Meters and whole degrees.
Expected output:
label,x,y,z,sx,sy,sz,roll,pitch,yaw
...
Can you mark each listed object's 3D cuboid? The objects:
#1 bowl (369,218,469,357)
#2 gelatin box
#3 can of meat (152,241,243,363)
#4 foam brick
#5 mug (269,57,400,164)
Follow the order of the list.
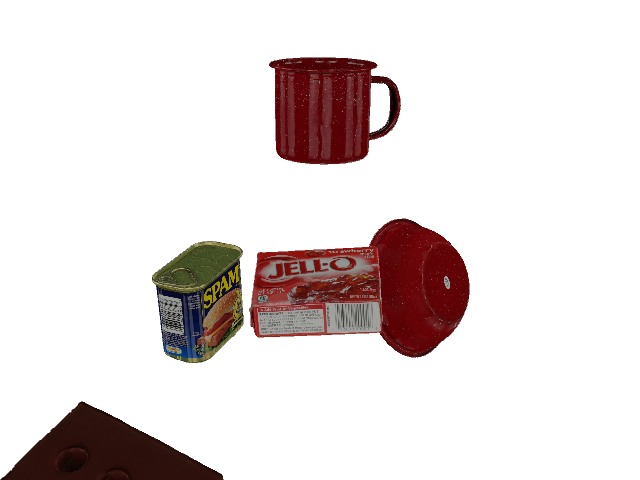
label,x,y,z,sx,sy,sz,roll,pitch,yaw
bowl,0.121,0.051,1.214,0.055,0.162,0.161,-11,-7,41
gelatin box,-0.002,0.034,0.744,0.089,0.030,0.073,-2,29,3
can of meat,-0.116,0.060,1.047,0.058,0.084,0.102,10,27,23
foam brick,-0.081,0.114,0.436,0.078,0.051,0.052,21,45,25
mug,0.013,-0.113,0.925,0.117,0.081,0.093,-5,17,-17
